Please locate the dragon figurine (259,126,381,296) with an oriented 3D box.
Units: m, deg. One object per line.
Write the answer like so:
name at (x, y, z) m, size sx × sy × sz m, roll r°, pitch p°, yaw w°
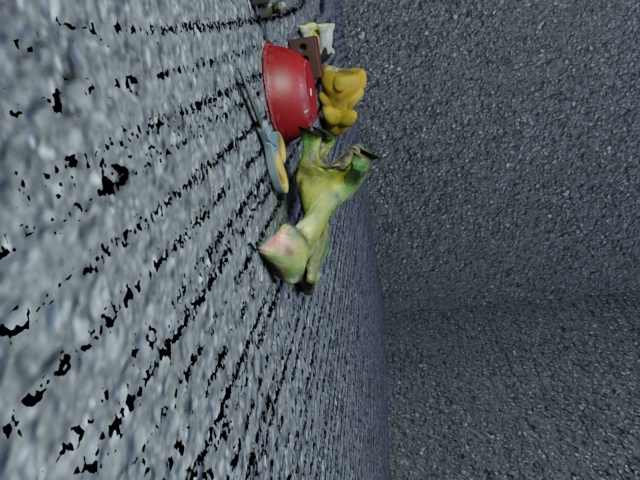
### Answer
dragon figurine at (0.002, -0.039, 0.775) m, size 0.413 × 0.122 × 0.240 m, roll -31°, pitch 140°, yaw -74°
